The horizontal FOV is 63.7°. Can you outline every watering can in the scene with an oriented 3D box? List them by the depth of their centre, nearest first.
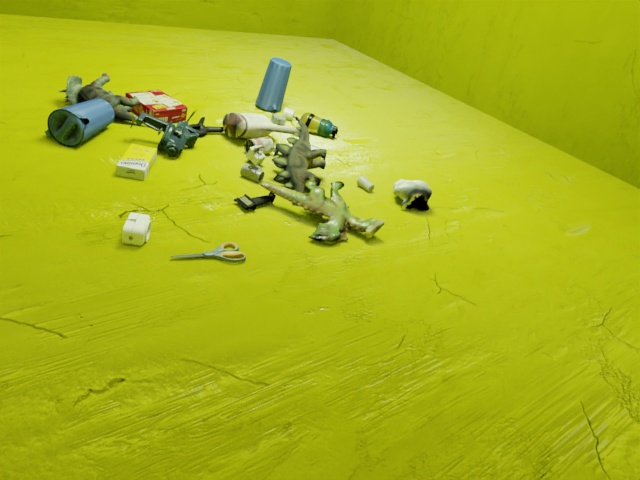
[{"bbox_3d":[-0.255,-0.467,2.124,0.225,0.103,0.349,-9,19,-44],"label":"watering can"}]

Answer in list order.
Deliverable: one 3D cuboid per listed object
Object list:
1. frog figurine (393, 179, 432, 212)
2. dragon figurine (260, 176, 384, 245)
[{"bbox_3d":[0.347,-0.193,1.962,0.137,0.120,0.163,-11,47,-5],"label":"frog figurine"},{"bbox_3d":[0.005,-0.084,1.667,0.410,0.119,0.249,6,40,-11],"label":"dragon figurine"}]
